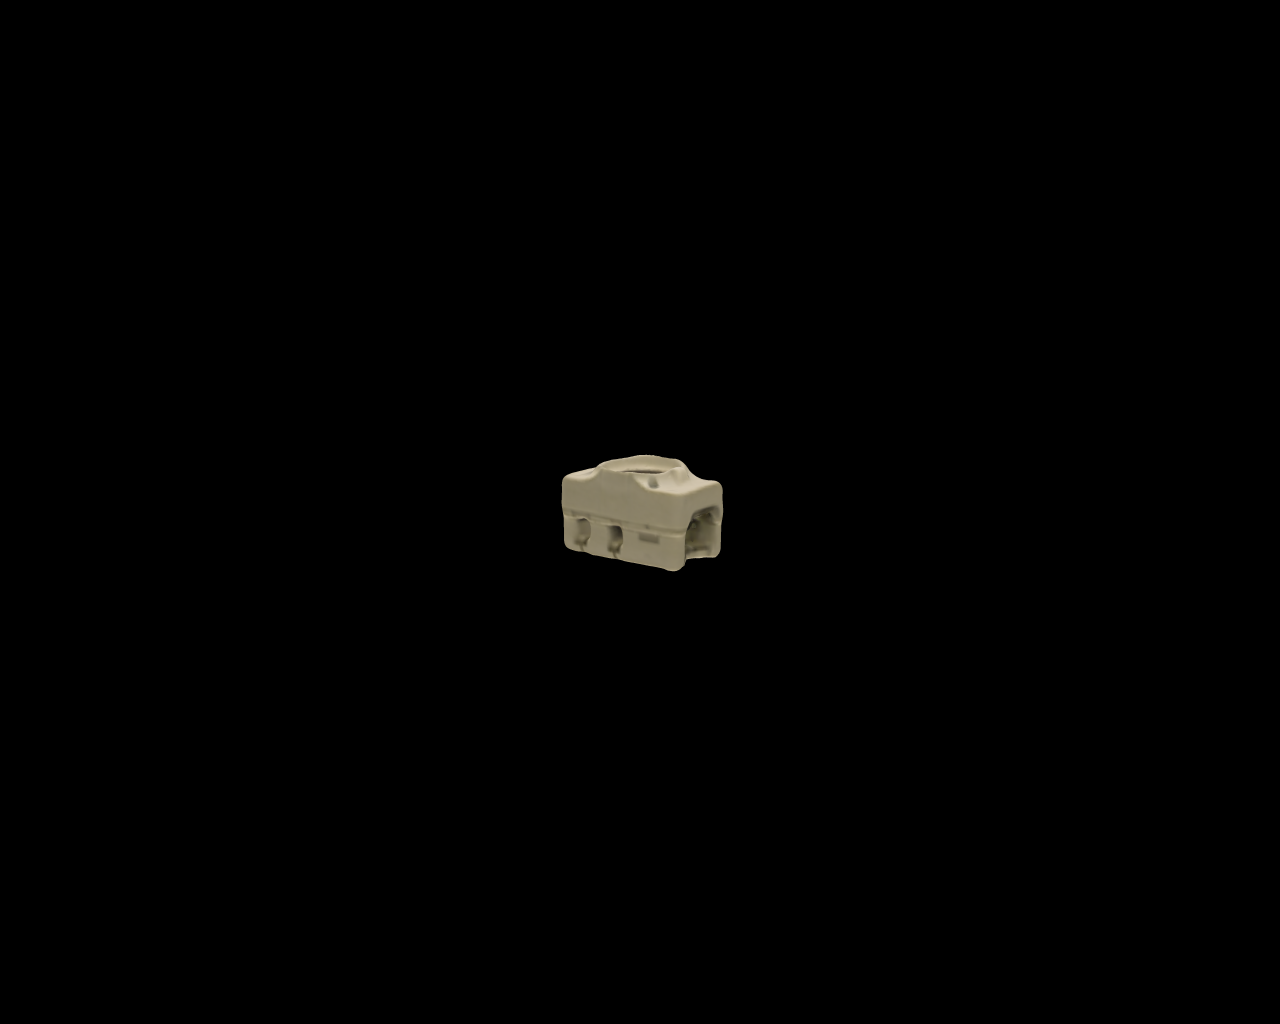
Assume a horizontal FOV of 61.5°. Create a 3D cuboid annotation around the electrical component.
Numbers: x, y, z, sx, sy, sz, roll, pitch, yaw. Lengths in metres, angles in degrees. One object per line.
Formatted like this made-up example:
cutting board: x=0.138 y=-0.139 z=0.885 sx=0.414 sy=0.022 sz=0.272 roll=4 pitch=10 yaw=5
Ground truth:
electrical component: x=0.001 y=-0.003 z=0.650 sx=0.089 sy=0.055 sz=0.050 roll=11 pitch=18 yaw=37
